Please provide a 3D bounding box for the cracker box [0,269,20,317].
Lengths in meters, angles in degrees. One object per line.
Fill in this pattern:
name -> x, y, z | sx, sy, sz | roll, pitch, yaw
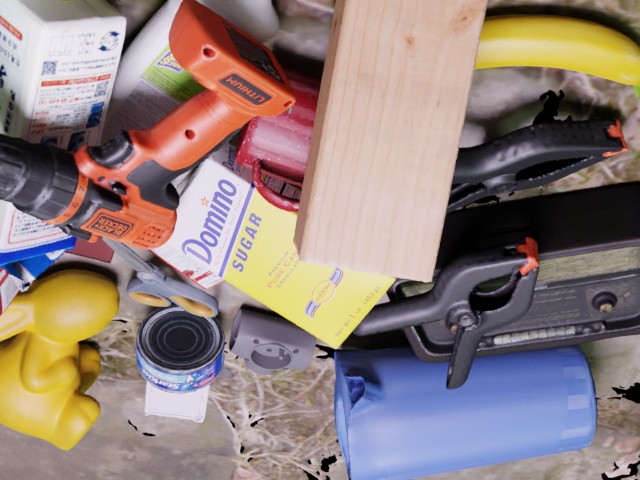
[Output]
cracker box -> -0.371, 0.031, 0.868 | 0.214, 0.164, 0.072 | 17, 136, 8

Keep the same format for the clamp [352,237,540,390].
clamp -> 0.124, 0.063, 0.887 | 0.172, 0.039, 0.120 | -33, 126, 32

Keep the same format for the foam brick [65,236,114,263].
foam brick -> -0.209, -0.022, 0.916 | 0.078, 0.053, 0.051 | 13, 137, -12

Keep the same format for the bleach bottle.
bleach bottle -> -0.102, -0.114, 0.800 | 0.102, 0.068, 0.251 | 28, 131, -24

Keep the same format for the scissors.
scissors -> -0.164, 0.032, 0.952 | 0.096, 0.016, 0.201 | 1, 159, 30

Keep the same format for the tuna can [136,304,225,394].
tuna can -> -0.134, 0.103, 1.026 | 0.086, 0.086, 0.034 | 6, 137, -3

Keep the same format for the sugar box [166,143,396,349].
sugar box -> -0.033, 0.005, 0.855 | 0.176, 0.048, 0.093 | 31, 122, -10

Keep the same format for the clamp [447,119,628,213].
clamp -> 0.130, -0.058, 0.830 | 0.210, 0.036, 0.164 | -16, 164, 14

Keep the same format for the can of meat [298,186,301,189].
can of meat -> -0.006, 0.001, 0.925 | 0.102, 0.057, 0.084 | -13, 137, 18

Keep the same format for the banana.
banana -> 0.156, -0.134, 0.776 | 0.197, 0.037, 0.070 | 7, 138, -4

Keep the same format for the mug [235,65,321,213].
mug -> -0.017, -0.073, 0.802 | 0.081, 0.117, 0.093 | 18, 153, -9

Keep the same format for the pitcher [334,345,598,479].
pitcher -> 0.135, 0.165, 1.039 | 0.243, 0.149, 0.145 | -6, 104, -2

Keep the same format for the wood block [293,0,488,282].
wood block -> 0.044, -0.086, 0.717 | 0.090, 0.091, 0.206 | 9, 99, -6

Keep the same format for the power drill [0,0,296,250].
power drill -> -0.124, -0.075, 0.719 | 0.188, 0.057, 0.184 | -38, 149, 21

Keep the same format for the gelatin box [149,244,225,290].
gelatin box -> -0.103, 0.001, 0.951 | 0.073, 0.030, 0.089 | -27, 133, 29
